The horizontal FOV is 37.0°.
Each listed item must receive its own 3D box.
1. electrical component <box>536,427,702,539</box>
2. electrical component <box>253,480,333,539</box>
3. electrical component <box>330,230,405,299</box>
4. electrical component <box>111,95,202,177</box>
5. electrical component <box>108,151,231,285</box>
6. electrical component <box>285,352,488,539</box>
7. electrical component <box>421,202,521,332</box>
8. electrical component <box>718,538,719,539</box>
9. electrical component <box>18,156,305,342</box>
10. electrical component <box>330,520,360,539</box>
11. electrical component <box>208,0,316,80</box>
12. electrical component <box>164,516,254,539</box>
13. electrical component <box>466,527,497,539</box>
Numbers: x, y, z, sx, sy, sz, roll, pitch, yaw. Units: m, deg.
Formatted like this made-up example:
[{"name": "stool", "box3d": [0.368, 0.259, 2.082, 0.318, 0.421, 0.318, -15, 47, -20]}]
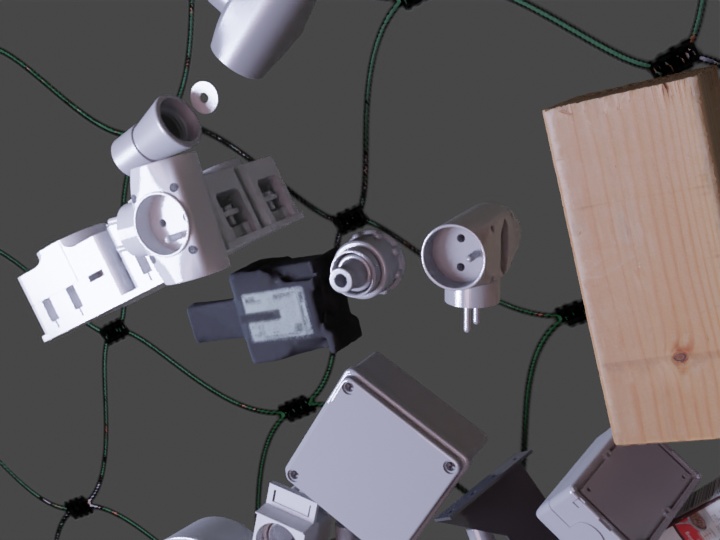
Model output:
[{"name": "electrical component", "box3d": [0.170, 0.144, 0.701, 0.062, 0.096, 0.061, 44, 146, 9]}, {"name": "electrical component", "box3d": [-0.051, 0.200, 0.831, 0.042, 0.064, 0.081, 20, 111, 21]}, {"name": "electrical component", "box3d": [0.000, 0.000, 0.752, 0.048, 0.062, 0.048, 7, 107, 24]}, {"name": "electrical component", "box3d": [-0.157, -0.098, 0.814, 0.065, 0.044, 0.044, -29, 90, 34]}, {"name": "electrical component", "box3d": [-0.130, -0.030, 0.694, 0.079, 0.044, 0.077, -12, 98, 28]}, {"name": "electrical component", "box3d": [0.018, 0.136, 0.784, 0.109, 0.056, 0.108, 37, 116, 12]}, {"name": "electrical component", "box3d": [0.074, 0.001, 0.708, 0.043, 0.077, 0.079, 6, 106, 24]}, {"name": "electrical component", "box3d": [0.248, 0.195, 0.633, 0.043, 0.079, 0.077, -34, 88, 24]}, {"name": "electrical component", "box3d": [-0.150, -0.020, 0.794, 0.186, 0.105, 0.060, -24, 92, 29]}, {"name": "electrical component", "box3d": [-0.009, 0.223, 0.829, 0.043, 0.043, 0.062, 3, 104, 25]}, {"name": "electrical component", "box3d": [-0.079, -0.188, 0.748, 0.079, 0.044, 0.077, 43, 118, 9]}, {"name": "electrical component", "box3d": [-0.117, 0.254, 0.880, 0.108, 0.060, 0.108, 7, 107, 24]}, {"name": "electrical component", "box3d": [0.096, 0.213, 0.777, 0.048, 0.048, 0.062, -22, 87, 29]}]
